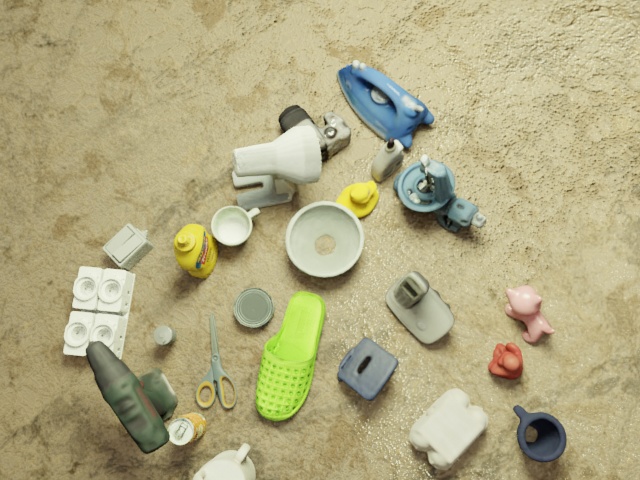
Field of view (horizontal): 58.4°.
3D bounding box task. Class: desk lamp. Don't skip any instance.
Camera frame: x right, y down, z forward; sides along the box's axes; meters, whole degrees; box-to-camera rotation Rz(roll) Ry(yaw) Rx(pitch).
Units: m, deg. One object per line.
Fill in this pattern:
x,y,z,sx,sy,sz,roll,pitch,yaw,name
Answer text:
-0.096,-0.148,1.206,0.203,0.213,0.118,-14,77,-1,desk lamp

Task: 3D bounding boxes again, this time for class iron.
0.133,-0.329,1.275,0.258,0.141,0.119,41,82,10,iron

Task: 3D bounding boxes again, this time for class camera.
-0.021,-0.248,1.283,0.143,0.101,0.136,-35,78,-5,camera

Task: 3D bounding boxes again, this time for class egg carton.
0.257,0.377,1.148,0.107,0.069,0.150,43,82,10,egg carton

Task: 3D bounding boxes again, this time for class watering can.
-0.187,0.470,1.079,0.101,0.194,0.173,10,78,5,watering can

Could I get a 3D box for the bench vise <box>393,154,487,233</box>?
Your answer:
0.256,-0.108,1.180,0.207,0.220,0.121,16,78,6,bench vise

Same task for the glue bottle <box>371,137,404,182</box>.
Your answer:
0.148,-0.182,1.225,0.078,0.173,0.037,-38,78,-6,glue bottle

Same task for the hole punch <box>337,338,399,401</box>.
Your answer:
0.095,0.264,1.169,0.101,0.091,0.109,36,81,9,hole punch

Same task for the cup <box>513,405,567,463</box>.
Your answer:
0.415,0.375,1.130,0.092,0.095,0.117,-39,79,-6,cup

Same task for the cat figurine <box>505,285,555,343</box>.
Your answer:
0.430,0.144,1.170,0.067,0.118,0.127,-35,78,-5,cat figurine

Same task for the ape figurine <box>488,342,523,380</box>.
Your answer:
0.381,0.248,1.161,0.078,0.092,0.076,-28,78,-4,ape figurine

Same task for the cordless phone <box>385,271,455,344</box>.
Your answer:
0.207,0.130,1.146,0.094,0.185,0.147,-43,79,-7,cordless phone

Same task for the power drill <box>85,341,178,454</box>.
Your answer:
-0.357,0.301,1.116,0.075,0.208,0.229,-34,78,-5,power drill

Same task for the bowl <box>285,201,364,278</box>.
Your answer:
0.011,0.004,1.238,0.167,0.075,0.167,0,77,2,bowl

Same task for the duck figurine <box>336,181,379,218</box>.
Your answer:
0.081,-0.094,1.252,0.104,0.086,0.077,-31,78,-5,duck figurine
